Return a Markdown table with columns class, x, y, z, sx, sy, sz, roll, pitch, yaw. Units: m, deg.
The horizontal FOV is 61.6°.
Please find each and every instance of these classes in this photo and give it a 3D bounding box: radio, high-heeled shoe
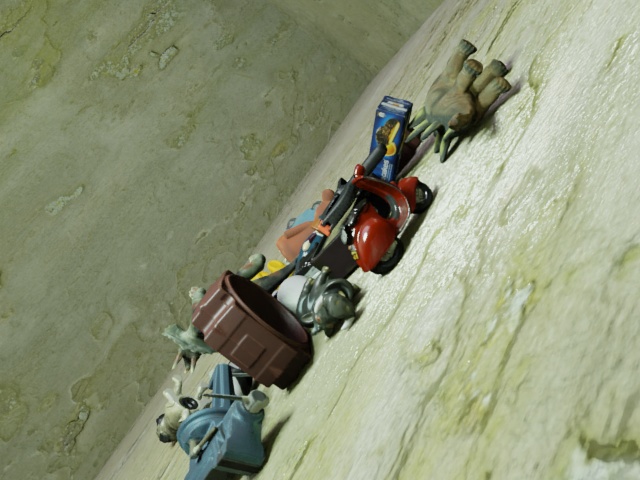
| class | x | y | z | sx | sy | sz | roll | pitch | yaw |
| --- | --- | --- | --- | --- | --- | --- | --- | --- | --- |
| radio | 0.071 | -0.031 | 1.075 | 0.131 | 0.073 | 0.230 | -46 | 12 | 38 |
| high-heeled shoe | -0.106 | 0.239 | 1.089 | 0.086 | 0.145 | 0.248 | 62 | -150 | -67 |

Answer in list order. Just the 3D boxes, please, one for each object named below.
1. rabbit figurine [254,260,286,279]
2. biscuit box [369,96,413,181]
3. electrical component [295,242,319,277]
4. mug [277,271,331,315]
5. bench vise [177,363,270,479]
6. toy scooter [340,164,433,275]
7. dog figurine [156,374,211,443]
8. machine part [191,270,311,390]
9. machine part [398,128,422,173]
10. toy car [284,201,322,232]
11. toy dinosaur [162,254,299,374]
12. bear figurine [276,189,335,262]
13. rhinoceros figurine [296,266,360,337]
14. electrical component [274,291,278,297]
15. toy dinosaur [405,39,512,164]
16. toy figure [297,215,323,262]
| class | x | y | z | sx | sy | sz | roll | pitch | yaw |
| --- | --- | --- | --- | --- | --- | --- | --- | --- | --- |
| rabbit figurine | -0.123 | 0.123 | 1.436 | 0.173 | 0.122 | 0.162 | -33 | 9 | 26 |
| biscuit box | 0.138 | -0.191 | 1.111 | 0.202 | 0.063 | 0.059 | 95 | -162 | -45 |
| electrical component | -0.014 | 0.071 | 1.122 | 0.119 | 0.075 | 0.048 | -52 | 16 | 28 |
| mug | -0.019 | 0.106 | 1.042 | 0.109 | 0.080 | 0.107 | -39 | 15 | -15 |
| bench vise | -0.156 | 0.281 | 0.864 | 0.241 | 0.129 | 0.223 | -110 | 36 | -57 |
| toy scooter | 0.089 | -0.044 | 0.854 | 0.184 | 0.135 | 0.075 | -58 | 12 | -16 |
| dog figurine | -0.370 | 0.473 | 1.392 | 0.172 | 0.121 | 0.190 | -83 | 17 | -77 |
| machine part | -0.113 | 0.149 | 0.933 | 0.087 | 0.201 | 0.201 | -51 | 9 | 4 |
| machine part | 0.167 | -0.199 | 1.270 | 0.179 | 0.056 | 0.179 | -50 | 9 | 11 |
| toy car | -0.012 | -0.020 | 1.401 | 0.161 | 0.109 | 0.103 | -36 | 39 | 26 |
| toy dinosaur | -0.202 | 0.152 | 1.210 | 0.405 | 0.131 | 0.192 | -36 | 25 | 21 |
| bear figurine | -0.009 | -0.022 | 1.296 | 0.196 | 0.120 | 0.132 | -51 | 6 | 1 |
| rhinoceros figurine | 0.007 | 0.107 | 0.895 | 0.112 | 0.073 | 0.190 | -56 | 9 | -20 |
| electrical component | -0.092 | 0.163 | 1.220 | 0.115 | 0.058 | 0.134 | -50 | 10 | 6 |
| toy dinosaur | 0.243 | -0.260 | 0.993 | 0.198 | 0.105 | 0.471 | -52 | 4 | 30 |
| toy figure | -0.002 | -0.004 | 1.192 | 0.154 | 0.058 | 0.064 | -65 | -15 | -8 |
